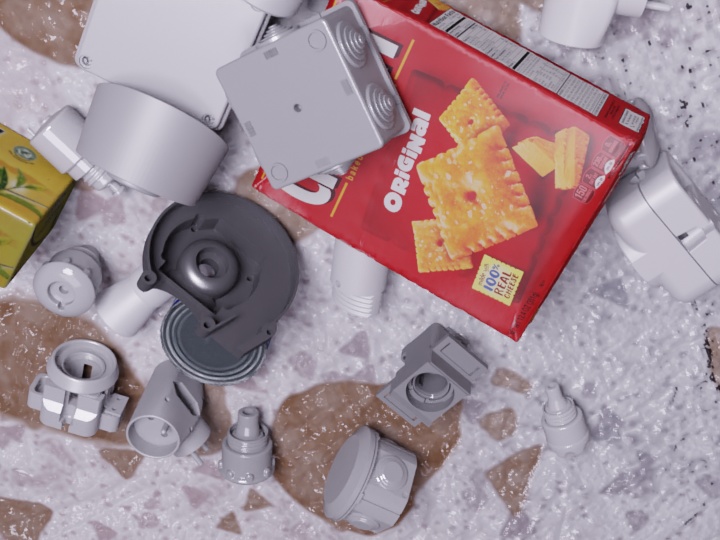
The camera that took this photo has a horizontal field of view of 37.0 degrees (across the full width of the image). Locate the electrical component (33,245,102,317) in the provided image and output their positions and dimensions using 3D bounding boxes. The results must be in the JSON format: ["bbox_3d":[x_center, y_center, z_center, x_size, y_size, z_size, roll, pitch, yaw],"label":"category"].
[{"bbox_3d":[-0.219,0.003,0.827,0.048,0.062,0.048,4,120,6],"label":"electrical component"}]

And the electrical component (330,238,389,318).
[{"bbox_3d":[0.000,0.000,0.805,0.043,0.043,0.081,10,121,2],"label":"electrical component"}]

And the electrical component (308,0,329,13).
[{"bbox_3d":[-0.026,-0.199,0.694,0.043,0.043,0.062,3,122,6],"label":"electrical component"}]

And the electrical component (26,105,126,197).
[{"bbox_3d":[-0.204,-0.085,0.787,0.040,0.040,0.078,-36,110,24],"label":"electrical component"}]

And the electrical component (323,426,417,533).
[{"bbox_3d":[0.007,0.173,0.885,0.051,0.080,0.080,26,120,-13],"label":"electrical component"}]

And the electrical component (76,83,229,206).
[{"bbox_3d":[-0.144,-0.087,0.745,0.099,0.099,0.064,26,96,-7],"label":"electrical component"}]

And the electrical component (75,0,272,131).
[{"bbox_3d":[-0.119,-0.166,0.718,0.109,0.056,0.108,25,120,-7],"label":"electrical component"}]

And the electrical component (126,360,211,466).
[{"bbox_3d":[-0.149,0.126,0.879,0.043,0.077,0.079,-24,114,20],"label":"electrical component"}]

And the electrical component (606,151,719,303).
[{"bbox_3d":[0.217,-0.027,0.753,0.059,0.053,0.095,-36,109,24],"label":"electrical component"}]

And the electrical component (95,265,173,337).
[{"bbox_3d":[-0.169,0.017,0.841,0.065,0.044,0.044,-37,109,20],"label":"electrical component"}]

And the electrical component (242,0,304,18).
[{"bbox_3d":[-0.072,-0.225,0.653,0.138,0.052,0.073,47,123,17],"label":"electrical component"}]

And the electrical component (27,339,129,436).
[{"bbox_3d":[-0.230,0.095,0.885,0.078,0.058,0.057,18,124,-2],"label":"electrical component"}]

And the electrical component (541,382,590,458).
[{"bbox_3d":[0.161,0.117,0.856,0.035,0.035,0.061,-14,114,16],"label":"electrical component"}]

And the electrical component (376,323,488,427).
[{"bbox_3d":[0.056,0.078,0.831,0.042,0.063,0.081,41,117,-14],"label":"electrical component"}]

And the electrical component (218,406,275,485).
[{"bbox_3d":[-0.095,0.145,0.903,0.048,0.048,0.062,6,114,4],"label":"electrical component"}]

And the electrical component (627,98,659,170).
[{"bbox_3d":[0.170,-0.088,0.731,0.062,0.048,0.048,-10,118,22],"label":"electrical component"}]

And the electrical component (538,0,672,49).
[{"bbox_3d":[0.160,-0.181,0.678,0.079,0.044,0.077,10,121,2],"label":"electrical component"}]

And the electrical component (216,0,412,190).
[{"bbox_3d":[-0.030,-0.105,0.663,0.100,0.048,0.099,-19,105,28],"label":"electrical component"}]
